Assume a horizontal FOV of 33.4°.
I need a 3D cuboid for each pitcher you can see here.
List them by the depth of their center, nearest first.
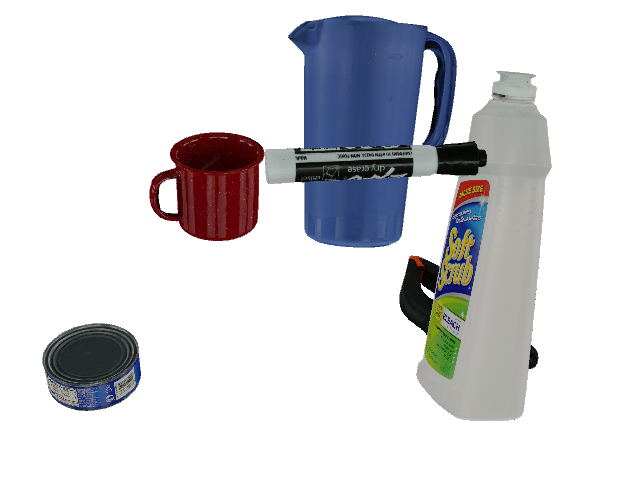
[{"bbox_3d":[0.052,-0.119,1.158,0.149,0.243,0.144,8,11,27],"label":"pitcher"}]

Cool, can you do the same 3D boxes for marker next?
[{"bbox_3d":[0.031,-0.043,0.580,0.121,0.020,0.020,-3,0,-6],"label":"marker"}]

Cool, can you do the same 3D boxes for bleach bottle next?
[{"bbox_3d":[0.126,0.001,0.793,0.068,0.251,0.103,2,14,-14],"label":"bleach bottle"}]

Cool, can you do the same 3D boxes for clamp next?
[{"bbox_3d":[0.141,0.080,1.077,0.120,0.039,0.171,0,44,-20],"label":"clamp"}]

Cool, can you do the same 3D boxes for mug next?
[{"bbox_3d":[-0.114,-0.050,1.064,0.117,0.081,0.093,-13,34,-25],"label":"mug"}]

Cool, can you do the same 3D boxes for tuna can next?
[{"bbox_3d":[-0.206,0.115,0.969,0.086,0.034,0.086,0,34,0],"label":"tuna can"}]
